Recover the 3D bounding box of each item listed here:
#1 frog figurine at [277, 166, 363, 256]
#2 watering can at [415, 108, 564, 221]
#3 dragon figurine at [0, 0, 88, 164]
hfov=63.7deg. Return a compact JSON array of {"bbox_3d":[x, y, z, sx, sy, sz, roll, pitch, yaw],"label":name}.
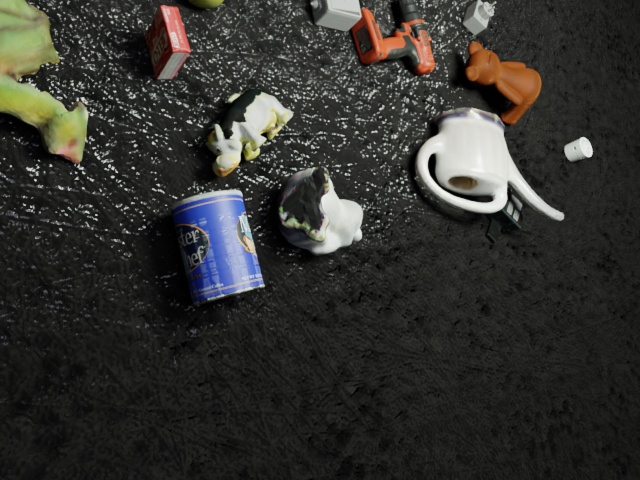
[{"bbox_3d":[0.003,-0.043,0.855,0.158,0.122,0.139,23,49,-66],"label":"frog figurine"},{"bbox_3d":[0.357,-0.155,1.085,0.347,0.102,0.228,11,70,-16],"label":"watering can"},{"bbox_3d":[-0.451,-0.250,0.626,0.407,0.120,0.248,51,39,-12],"label":"dragon figurine"}]
